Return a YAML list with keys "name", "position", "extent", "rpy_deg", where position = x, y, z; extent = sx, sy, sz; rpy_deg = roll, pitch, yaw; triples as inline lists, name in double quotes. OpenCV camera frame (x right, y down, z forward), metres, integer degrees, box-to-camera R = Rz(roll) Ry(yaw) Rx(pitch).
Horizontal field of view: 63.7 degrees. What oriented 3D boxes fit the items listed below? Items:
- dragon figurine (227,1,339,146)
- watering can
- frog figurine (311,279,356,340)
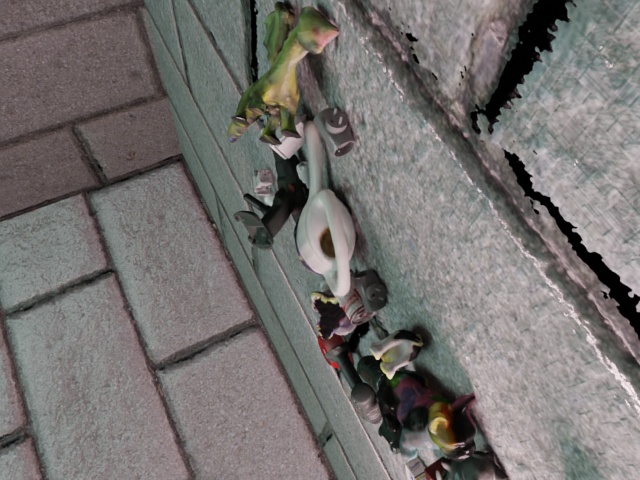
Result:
- name: "dragon figurine"
  position: [-0.089, -0.311, 0.950]
  extent: [0.411, 0.122, 0.243]
  rpy_deg: [8, 85, 61]
- name: "watering can"
  position: [0.003, -0.054, 1.070]
  extent: [0.222, 0.104, 0.350]
  rpy_deg: [135, 125, -74]
- name: "frog figurine"
  position: [0.042, 0.154, 1.252]
  extent: [0.137, 0.122, 0.161]
  rpy_deg: [56, -164, -1]
